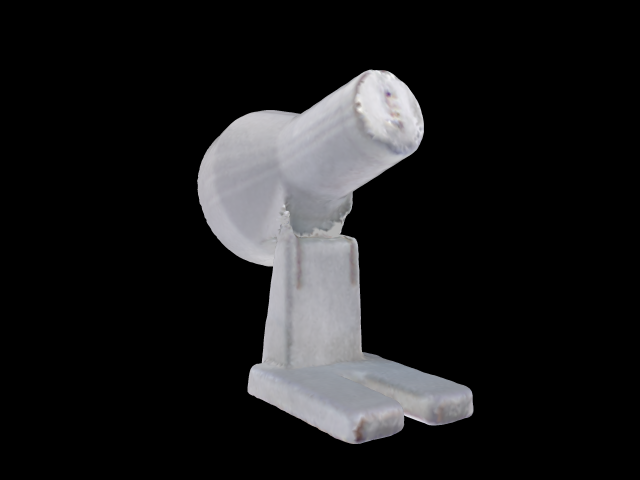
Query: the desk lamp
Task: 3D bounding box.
[{"bbox_3d":[0.004,0.001,0.400,0.118,0.213,0.202,-2,3,-35],"label":"desk lamp"}]
